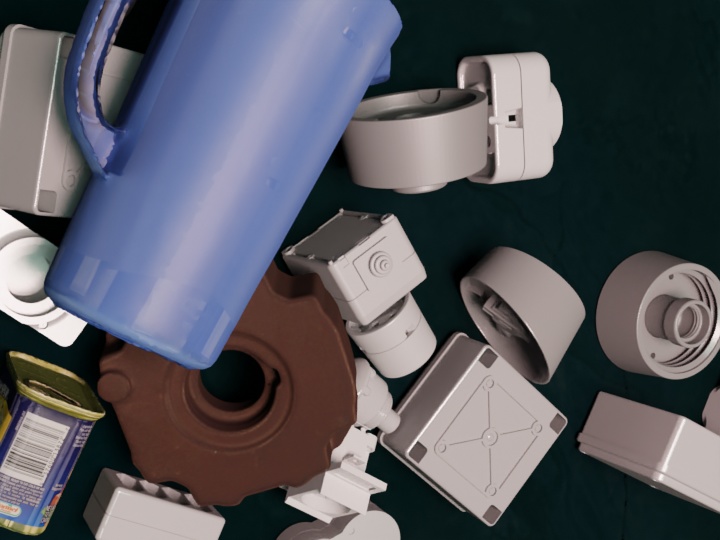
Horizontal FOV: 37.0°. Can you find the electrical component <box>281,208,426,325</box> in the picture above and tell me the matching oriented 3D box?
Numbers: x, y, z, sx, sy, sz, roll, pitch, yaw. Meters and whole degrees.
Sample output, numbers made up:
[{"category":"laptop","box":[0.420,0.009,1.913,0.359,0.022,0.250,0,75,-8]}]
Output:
[{"category":"electrical component","box":[0.000,0.000,0.760,0.062,0.096,0.061,-37,112,-20]}]

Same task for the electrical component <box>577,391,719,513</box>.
[{"category":"electrical component","box":[0.258,0.153,0.900,0.109,0.109,0.056,28,83,-26]}]

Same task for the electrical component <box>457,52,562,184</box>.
[{"category":"electrical component","box":[0.114,-0.117,0.821,0.059,0.054,0.095,-9,102,-24]}]

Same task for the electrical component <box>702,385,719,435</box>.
[{"category":"electrical component","box":[0.391,0.099,0.980,0.105,0.060,0.186,24,87,-26]}]

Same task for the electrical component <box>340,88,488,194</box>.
[{"category":"electrical component","box":[0.039,-0.088,0.763,0.108,0.108,0.060,-16,110,-22]}]

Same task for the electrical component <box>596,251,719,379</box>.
[{"category":"electrical component","box":[0.262,0.041,0.910,0.108,0.060,0.108,-4,99,-25]}]

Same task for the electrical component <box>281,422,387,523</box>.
[{"category":"electrical component","box":[-0.019,0.145,0.788,0.042,0.081,0.063,31,55,-27]}]

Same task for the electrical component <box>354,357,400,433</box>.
[{"category":"electrical component","box":[0.004,0.099,0.806,0.062,0.048,0.048,43,79,-28]}]

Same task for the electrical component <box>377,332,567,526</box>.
[{"category":"electrical component","box":[0.088,0.124,0.844,0.109,0.056,0.108,43,79,-24]}]

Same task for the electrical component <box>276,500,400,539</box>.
[{"category":"electrical component","box":[-0.030,0.222,0.793,0.138,0.074,0.052,-25,107,-20]}]

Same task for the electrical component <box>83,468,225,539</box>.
[{"category":"electrical component","box":[-0.150,0.189,0.746,0.083,0.047,0.075,24,87,-26]}]

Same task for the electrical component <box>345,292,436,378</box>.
[{"category":"electrical component","box":[0.025,0.047,0.804,0.055,0.055,0.047,-41,116,-14]}]

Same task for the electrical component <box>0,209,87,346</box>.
[{"category":"electrical component","box":[-0.212,0.003,0.684,0.089,0.056,0.050,38,81,-25]}]

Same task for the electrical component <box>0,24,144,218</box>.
[{"category":"electrical component","box":[-0.170,-0.086,0.665,0.109,0.056,0.108,3,98,-57]}]

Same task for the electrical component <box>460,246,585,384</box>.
[{"category":"electrical component","box":[0.121,0.032,0.823,0.099,0.099,0.064,47,71,-23]}]
